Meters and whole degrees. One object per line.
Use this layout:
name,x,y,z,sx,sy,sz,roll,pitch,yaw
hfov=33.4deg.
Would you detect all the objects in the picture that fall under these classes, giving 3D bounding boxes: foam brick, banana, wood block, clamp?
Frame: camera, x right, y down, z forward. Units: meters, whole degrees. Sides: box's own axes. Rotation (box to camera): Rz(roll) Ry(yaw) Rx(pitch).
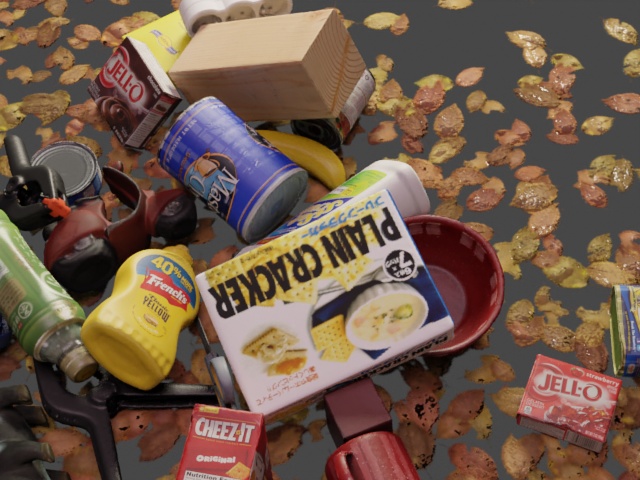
foam brick,0.038,0.180,1.045,0.051,0.078,0.053,-21,57,-9
banana,-0.049,-0.098,1.265,0.198,0.037,0.069,18,58,15
wood block,-0.063,-0.200,1.255,0.206,0.090,0.090,3,51,38
clamp,-0.345,-0.046,1.208,0.172,0.039,0.120,31,90,46
clamp,-0.209,0.162,1.097,0.210,0.036,0.164,35,54,28

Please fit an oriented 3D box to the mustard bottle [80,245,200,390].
mustard bottle,-0.175,0.064,1.125,0.096,0.058,0.191,41,33,-14

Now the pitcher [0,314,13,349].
pitcher,-0.446,0.044,1.149,0.145,0.149,0.243,-35,56,-2

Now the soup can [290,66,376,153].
soup can,0.017,-0.163,1.287,0.068,0.068,0.102,21,59,17

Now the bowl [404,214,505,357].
bowl,0.113,0.056,1.131,0.162,0.055,0.162,-2,64,4

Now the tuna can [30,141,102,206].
tuna can,-0.303,-0.074,1.266,0.086,0.034,0.086,-2,55,2

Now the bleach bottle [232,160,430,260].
bleach bottle,-0.008,0.001,1.163,0.250,0.068,0.103,-32,18,-16

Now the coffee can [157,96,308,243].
coffee can,-0.098,-0.079,1.201,0.140,0.103,0.102,40,66,14

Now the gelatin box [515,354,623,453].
gelatin box,0.250,0.163,1.072,0.089,0.030,0.073,18,58,15

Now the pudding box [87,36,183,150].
pudding box,-0.227,-0.179,1.303,0.090,0.039,0.113,-49,59,21

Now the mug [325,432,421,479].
mug,0.048,0.230,0.992,0.093,0.117,0.081,-37,51,15

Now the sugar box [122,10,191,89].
sugar box,-0.155,-0.260,1.377,0.176,0.048,0.093,-32,60,-16

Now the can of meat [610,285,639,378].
can of meat,0.345,0.094,1.098,0.084,0.057,0.102,1,55,7

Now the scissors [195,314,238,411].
scissors,-0.107,0.116,1.065,0.016,0.096,0.202,-14,46,-11

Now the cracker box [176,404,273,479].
cracker box,-0.098,0.275,0.936,0.072,0.164,0.213,8,57,6
